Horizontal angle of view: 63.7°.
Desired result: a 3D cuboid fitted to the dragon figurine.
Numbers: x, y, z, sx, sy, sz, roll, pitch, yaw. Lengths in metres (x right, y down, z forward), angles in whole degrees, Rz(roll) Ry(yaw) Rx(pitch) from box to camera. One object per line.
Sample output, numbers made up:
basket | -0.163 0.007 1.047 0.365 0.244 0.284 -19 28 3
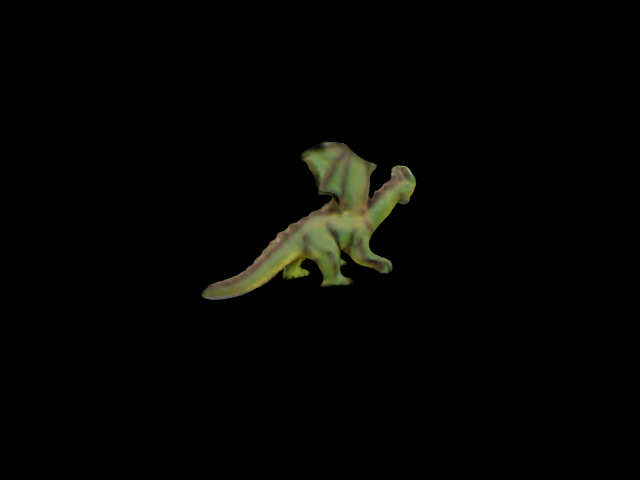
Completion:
dragon figurine | 0.003 -0.043 0.850 0.412 0.239 0.123 -11 20 -29
